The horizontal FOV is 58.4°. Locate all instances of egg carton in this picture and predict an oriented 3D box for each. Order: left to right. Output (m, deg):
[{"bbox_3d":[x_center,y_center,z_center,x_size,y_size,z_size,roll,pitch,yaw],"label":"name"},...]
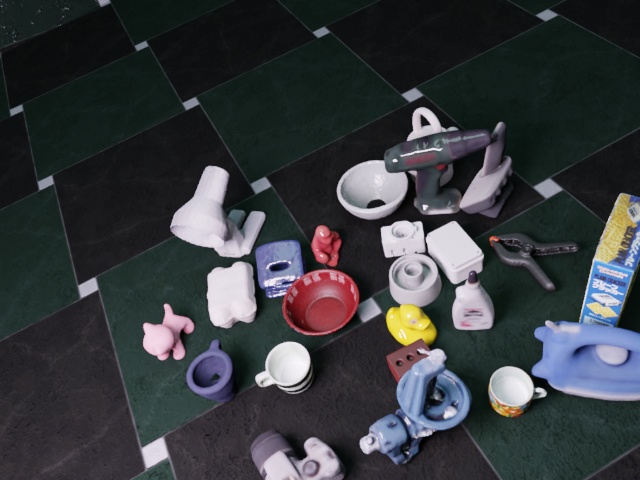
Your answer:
[{"bbox_3d":[-0.192,0.118,1.255,0.107,0.069,0.150,-16,49,3],"label":"egg carton"}]

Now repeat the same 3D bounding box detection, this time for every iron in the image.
[{"bbox_3d":[0.492,0.186,0.952,0.257,0.142,0.119,4,53,19],"label":"iron"}]

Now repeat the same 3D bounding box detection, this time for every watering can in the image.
[{"bbox_3d":[0.247,-0.215,1.320,0.100,0.194,0.173,26,62,32],"label":"watering can"}]

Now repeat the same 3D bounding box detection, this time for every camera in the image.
[{"bbox_3d":[-0.051,0.380,0.976,0.143,0.101,0.136,-34,50,-13],"label":"camera"}]

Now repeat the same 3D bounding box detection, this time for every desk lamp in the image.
[{"bbox_3d":[-0.233,-0.050,1.310,0.117,0.214,0.203,5,53,20],"label":"desk lamp"}]

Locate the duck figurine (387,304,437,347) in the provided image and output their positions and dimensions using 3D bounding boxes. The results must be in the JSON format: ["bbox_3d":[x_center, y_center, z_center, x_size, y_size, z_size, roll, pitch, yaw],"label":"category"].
[{"bbox_3d":[0.174,0.154,1.108,0.104,0.086,0.078,28,63,33],"label":"duck figurine"}]

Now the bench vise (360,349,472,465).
[{"bbox_3d":[0.161,0.273,0.924,0.121,0.220,0.208,28,64,33],"label":"bench vise"}]

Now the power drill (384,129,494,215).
[{"bbox_3d":[0.261,-0.152,1.254,0.229,0.209,0.075,-3,51,14],"label":"power drill"}]

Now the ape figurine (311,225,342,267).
[{"bbox_3d":[0.012,0.005,1.275,0.078,0.092,0.076,-40,52,-17],"label":"ape figurine"}]

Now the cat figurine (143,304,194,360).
[{"bbox_3d":[-0.325,0.195,1.197,0.067,0.118,0.128,-3,51,14],"label":"cat figurine"}]

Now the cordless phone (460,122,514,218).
[{"bbox_3d":[0.363,-0.153,1.241,0.093,0.185,0.148,17,58,28],"label":"cordless phone"}]

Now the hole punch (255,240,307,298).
[{"bbox_3d":[-0.081,0.063,1.254,0.108,0.091,0.101,-12,49,7],"label":"hole punch"}]

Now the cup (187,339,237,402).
[{"bbox_3d":[-0.199,0.264,1.119,0.091,0.095,0.117,-7,50,11],"label":"cup"}]

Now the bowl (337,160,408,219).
[{"bbox_3d":[0.127,-0.105,1.343,0.167,0.075,0.167,-8,50,10],"label":"bowl"}]

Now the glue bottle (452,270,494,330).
[{"bbox_3d":[0.281,0.109,1.056,0.078,0.173,0.037,-7,50,11],"label":"glue bottle"}]
